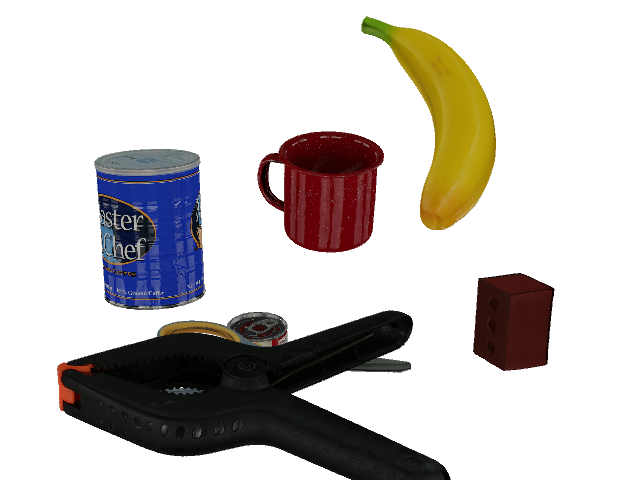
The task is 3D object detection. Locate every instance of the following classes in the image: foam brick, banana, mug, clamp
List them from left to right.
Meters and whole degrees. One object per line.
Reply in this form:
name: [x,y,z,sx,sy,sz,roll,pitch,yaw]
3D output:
clamp: [-0.036,0.079,0.589,0.210,0.036,0.164,5,25,3]
mug: [-0.003,-0.045,0.959,0.117,0.081,0.093,12,31,17]
banana: [0.076,-0.077,0.677,0.069,0.037,0.198,-6,46,-7]
foam brick: [0.180,0.076,0.998,0.051,0.078,0.053,-7,18,-26]

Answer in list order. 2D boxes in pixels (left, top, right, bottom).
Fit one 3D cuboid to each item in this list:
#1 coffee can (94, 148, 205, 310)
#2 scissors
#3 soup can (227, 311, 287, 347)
coffee can: [-0.169,-0.013,1.063,0.103,0.140,0.103,-1,15,0]
scissors: [-0.042,0.101,0.805,0.202,0.016,0.096,11,36,21]
soup can: [-0.070,0.141,1.213,0.068,0.102,0.068,0,23,0]
